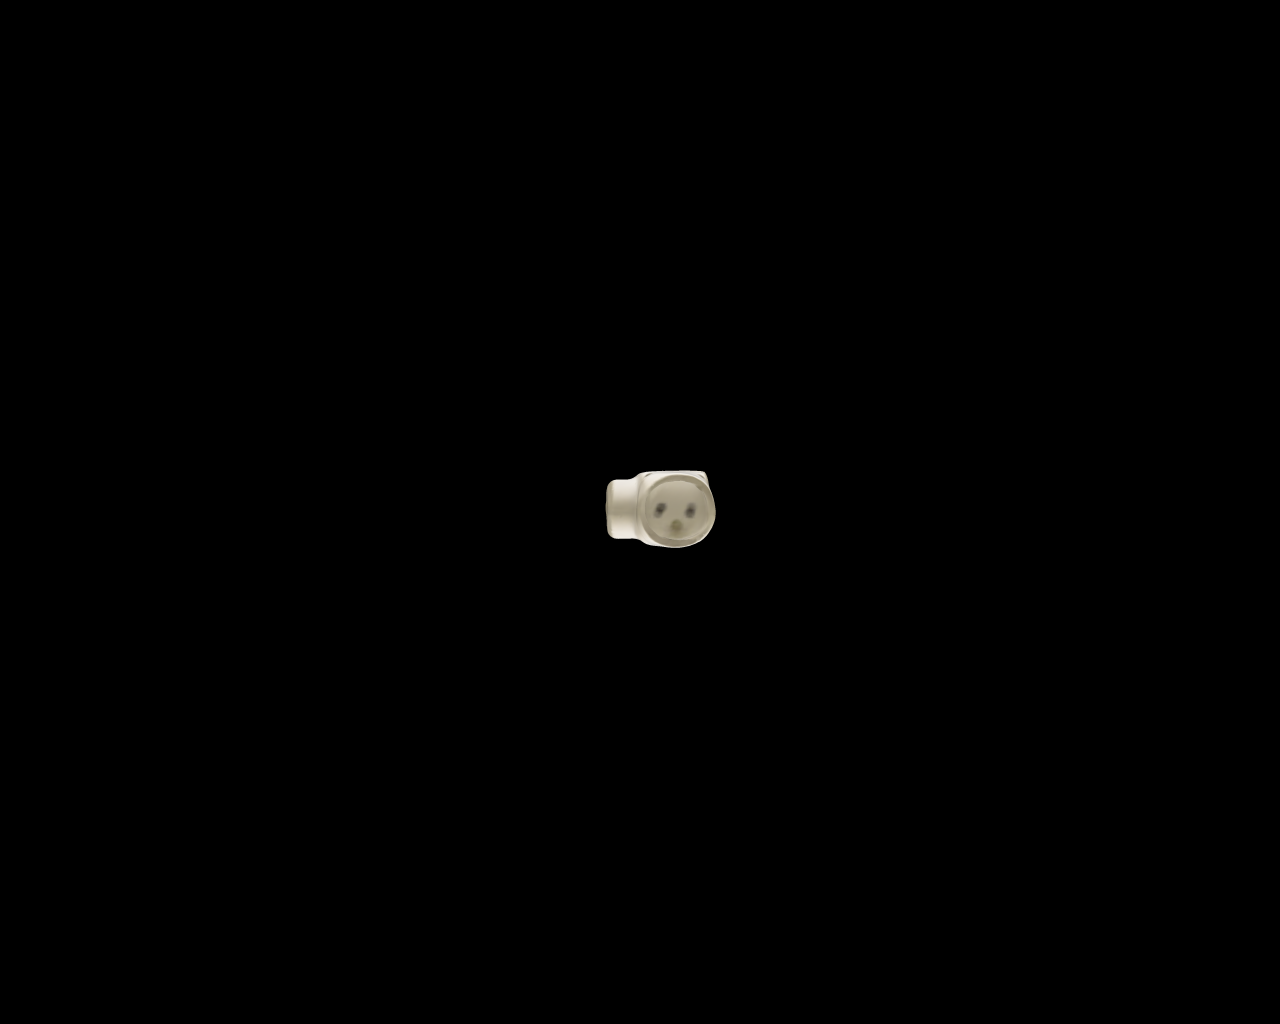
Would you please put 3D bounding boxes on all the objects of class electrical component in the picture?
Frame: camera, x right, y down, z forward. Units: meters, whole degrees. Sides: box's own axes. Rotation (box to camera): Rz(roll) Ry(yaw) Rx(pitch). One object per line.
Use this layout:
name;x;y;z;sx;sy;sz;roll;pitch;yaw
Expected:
electrical component;0.001;-0.003;0.650;0.079;0.043;0.077;0;2;-4
